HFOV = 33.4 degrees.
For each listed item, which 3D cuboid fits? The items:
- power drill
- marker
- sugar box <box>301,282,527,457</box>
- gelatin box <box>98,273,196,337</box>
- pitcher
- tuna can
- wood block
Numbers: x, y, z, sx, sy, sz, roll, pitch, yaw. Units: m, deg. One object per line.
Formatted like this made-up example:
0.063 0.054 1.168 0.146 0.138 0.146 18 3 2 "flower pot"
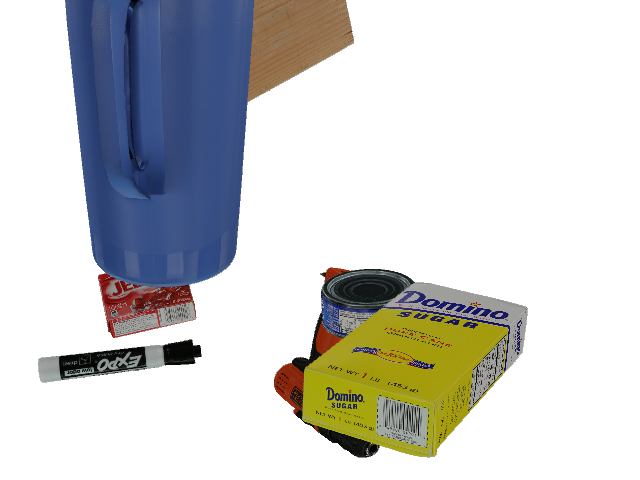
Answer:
0.030 0.139 1.250 0.057 0.188 0.185 13 12 -42 "power drill"
-0.151 0.091 0.806 0.121 0.020 0.020 -6 1 -7 "marker"
0.070 0.081 0.730 0.093 0.048 0.176 13 25 25 "sugar box"
-0.178 0.057 1.090 0.089 0.030 0.073 -12 40 -11 "gelatin box"
-0.114 -0.090 0.748 0.149 0.243 0.145 -15 30 -34 "pitcher"
0.043 0.055 0.938 0.086 0.034 0.086 -3 21 1 "tuna can"
-0.083 -0.191 1.003 0.206 0.090 0.091 -31 -37 -11 "wood block"
